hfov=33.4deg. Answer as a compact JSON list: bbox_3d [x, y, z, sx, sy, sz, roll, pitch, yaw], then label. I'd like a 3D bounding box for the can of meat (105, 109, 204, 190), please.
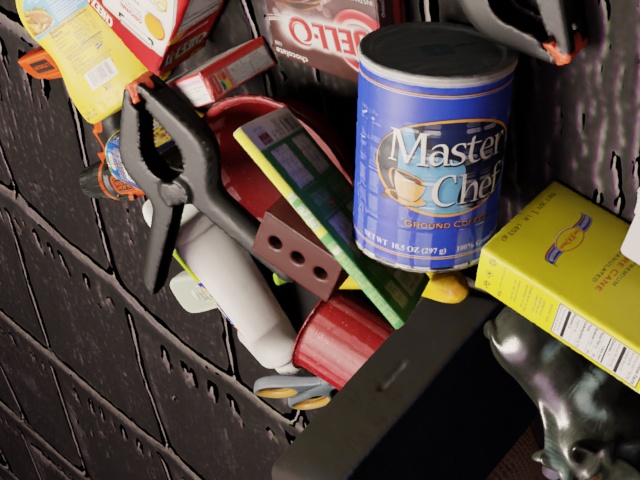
[{"bbox_3d":[-0.139,-0.084,1.002,0.084,0.102,0.057,24,139,40],"label":"can of meat"}]

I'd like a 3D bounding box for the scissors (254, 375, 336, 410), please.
[{"bbox_3d":[-0.005,0.143,1.106,0.096,0.016,0.202,12,154,-15],"label":"scissors"}]

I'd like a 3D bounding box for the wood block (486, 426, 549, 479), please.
[{"bbox_3d":[0.103,0.210,1.008,0.207,0.090,0.090,6,128,49],"label":"wood block"}]

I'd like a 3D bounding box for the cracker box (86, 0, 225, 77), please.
[{"bbox_3d":[-0.138,-0.256,0.849,0.164,0.072,0.214,49,150,5],"label":"cracker box"}]

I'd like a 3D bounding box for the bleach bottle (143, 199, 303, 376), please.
[{"bbox_3d":[-0.081,0.053,1.080,0.103,0.068,0.250,39,164,55],"label":"bleach bottle"}]

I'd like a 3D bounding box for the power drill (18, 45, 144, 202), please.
[{"bbox_3d":[-0.238,-0.126,1.130,0.185,0.057,0.187,-5,122,50],"label":"power drill"}]

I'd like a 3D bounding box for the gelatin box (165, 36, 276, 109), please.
[{"bbox_3d":[-0.091,-0.137,0.909,0.089,0.073,0.030,-8,114,54],"label":"gelatin box"}]

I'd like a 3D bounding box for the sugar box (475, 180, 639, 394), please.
[{"bbox_3d":[0.200,0.039,0.702,0.176,0.093,0.048,32,145,26],"label":"sugar box"}]

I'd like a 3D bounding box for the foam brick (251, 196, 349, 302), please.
[{"bbox_3d":[-0.006,0.001,0.860,0.078,0.051,0.053,34,137,10],"label":"foam brick"}]

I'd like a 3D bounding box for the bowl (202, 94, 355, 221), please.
[{"bbox_3d":[-0.026,-0.061,0.905,0.162,0.055,0.162,20,132,23],"label":"bowl"}]

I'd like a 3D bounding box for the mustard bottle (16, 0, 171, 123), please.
[{"bbox_3d":[-0.230,-0.213,1.004,0.096,0.058,0.191,-29,100,23],"label":"mustard bottle"}]

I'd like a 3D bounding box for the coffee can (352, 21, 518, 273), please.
[{"bbox_3d":[0.074,-0.064,0.719,0.103,0.102,0.140,26,129,35],"label":"coffee can"}]

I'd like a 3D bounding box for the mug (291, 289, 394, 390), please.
[{"bbox_3d":[0.034,0.106,0.997,0.082,0.093,0.117,32,155,21],"label":"mug"}]

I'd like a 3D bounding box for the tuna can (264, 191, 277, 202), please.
[{"bbox_3d":[-0.046,-0.028,1.004,0.086,0.033,0.086,33,145,27],"label":"tuna can"}]

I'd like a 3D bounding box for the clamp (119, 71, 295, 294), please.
[{"bbox_3d":[-0.107,-0.043,0.911,0.165,0.036,0.210,0,119,26],"label":"clamp"}]

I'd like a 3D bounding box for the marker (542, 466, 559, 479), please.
[{"bbox_3d":[0.206,0.163,0.895,0.020,0.020,0.121,34,145,25],"label":"marker"}]

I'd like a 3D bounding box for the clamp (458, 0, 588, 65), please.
[{"bbox_3d":[0.095,-0.176,0.663,0.171,0.039,0.120,55,149,-8],"label":"clamp"}]

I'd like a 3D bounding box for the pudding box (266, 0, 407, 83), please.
[{"bbox_3d":[0.011,-0.167,0.780,0.114,0.039,0.090,27,143,34],"label":"pudding box"}]

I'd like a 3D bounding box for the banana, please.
[{"bbox_3d":[0.054,0.031,0.905,0.198,0.069,0.037,0,118,41],"label":"banana"}]
